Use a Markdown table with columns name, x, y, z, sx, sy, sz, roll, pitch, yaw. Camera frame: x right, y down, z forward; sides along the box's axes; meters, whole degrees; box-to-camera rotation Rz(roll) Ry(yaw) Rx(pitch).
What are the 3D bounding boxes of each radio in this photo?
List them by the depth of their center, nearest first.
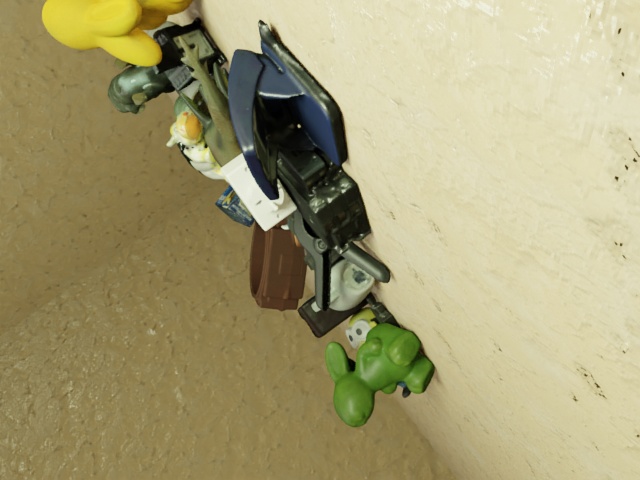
| name | x | y | z | sx | sy | sz | roll | pitch | yaw |
| --- | --- | --- | --- | --- | --- | --- | --- | --- | --- |
| radio | 0.025 | 0.132 | 1.094 | 0.073 | 0.131 | 0.229 | 54 | 174 | 6 |

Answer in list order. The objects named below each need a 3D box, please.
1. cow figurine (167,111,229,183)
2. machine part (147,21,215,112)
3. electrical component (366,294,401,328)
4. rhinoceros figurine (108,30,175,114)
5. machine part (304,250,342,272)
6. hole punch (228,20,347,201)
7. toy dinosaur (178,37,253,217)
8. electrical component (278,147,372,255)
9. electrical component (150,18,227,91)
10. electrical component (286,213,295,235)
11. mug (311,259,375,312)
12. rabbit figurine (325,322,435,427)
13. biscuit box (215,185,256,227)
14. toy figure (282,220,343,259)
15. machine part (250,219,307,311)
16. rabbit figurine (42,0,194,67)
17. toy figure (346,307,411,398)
| name | x | y | z | sx | sy | sz | roll | pitch | yaw |
| --- | --- | --- | --- | --- | --- | --- | --- | --- | --- |
| cow figurine | -0.206 | -0.163 | 0.911 | 0.098 | 0.068 | 0.167 | 10 | 160 | 27 |
| machine part | -0.227 | -0.290 | 0.911 | 0.243 | 0.079 | 0.079 | 52 | 173 | 23 |
| electrical component | 0.117 | 0.141 | 0.967 | 0.094 | 0.021 | 0.063 | 55 | 174 | -24 |
| rhinoceros figurine | -0.256 | -0.256 | 0.823 | 0.073 | 0.190 | 0.112 | 58 | -153 | -16 |
| machine part | -0.002 | -0.003 | 0.874 | 0.039 | 0.084 | 0.139 | 29 | -157 | -36 |
| hole punch | -0.044 | -0.111 | 0.504 | 0.116 | 0.092 | 0.142 | 55 | 178 | 21 |
| toy dinosaur | -0.109 | -0.136 | 0.748 | 0.198 | 0.105 | 0.471 | 54 | 175 | -1 |
| electrical component | -0.004 | -0.060 | 0.616 | 0.115 | 0.058 | 0.134 | 47 | 171 | 34 |
| electrical component | -0.190 | -0.242 | 0.719 | 0.048 | 0.119 | 0.074 | -22 | 109 | 46 |
| electrical component | -0.012 | -0.024 | 0.809 | 0.102 | 0.078 | 0.045 | 55 | 151 | 41 |
| mug | 0.035 | 0.071 | 0.850 | 0.081 | 0.109 | 0.107 | 58 | 161 | 7 |
| rabbit figurine | 0.077 | 0.219 | 0.890 | 0.159 | 0.170 | 0.121 | 25 | 153 | 43 |
| biscuit box | -0.168 | -0.074 | 1.116 | 0.062 | 0.059 | 0.203 | 41 | 172 | -18 |
| toy figure | -0.007 | 0.003 | 0.956 | 0.064 | 0.058 | 0.154 | -14 | -119 | -51 |
| machine part | -0.087 | 0.030 | 1.090 | 0.201 | 0.087 | 0.200 | -144 | 60 | -74 |
| rabbit figurine | -0.238 | -0.276 | 0.638 | 0.162 | 0.173 | 0.121 | 56 | 171 | 23 |
| toy figure | 0.124 | 0.211 | 1.032 | 0.180 | 0.082 | 0.089 | 47 | -163 | 6 |
